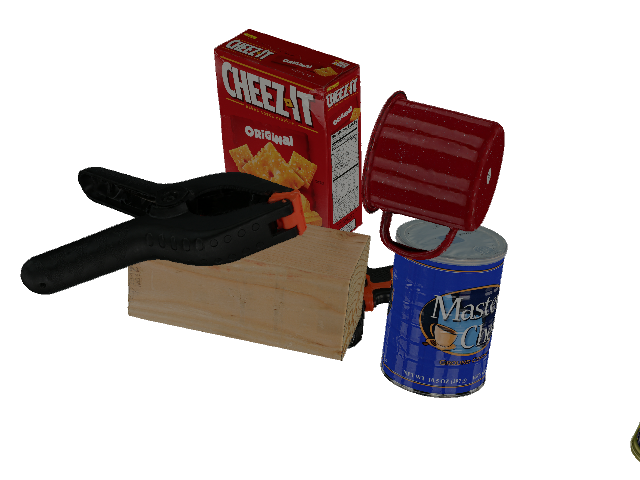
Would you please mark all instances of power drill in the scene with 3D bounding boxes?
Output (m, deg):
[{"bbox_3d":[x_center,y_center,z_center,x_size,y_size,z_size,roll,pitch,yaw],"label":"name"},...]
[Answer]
[{"bbox_3d":[0.091,0.062,1.222,0.187,0.057,0.184,-2,28,-1],"label":"power drill"}]

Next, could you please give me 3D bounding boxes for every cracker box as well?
[{"bbox_3d":[-0.037,-0.116,1.230,0.164,0.214,0.072,24,44,31],"label":"cracker box"}]

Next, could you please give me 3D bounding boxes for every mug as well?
[{"bbox_3d":[0.081,-0.043,0.774,0.082,0.117,0.093,16,0,18],"label":"mug"}]

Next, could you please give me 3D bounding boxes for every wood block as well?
[{"bbox_3d":[-0.066,0.034,0.995,0.206,0.090,0.090,11,28,10],"label":"wood block"}]

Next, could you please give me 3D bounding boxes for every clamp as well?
[{"bbox_3d":[-0.098,-0.006,0.656,0.172,0.039,0.120,0,42,21],"label":"clamp"}]

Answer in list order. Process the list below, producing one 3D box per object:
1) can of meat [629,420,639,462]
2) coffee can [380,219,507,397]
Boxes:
[{"bbox_3d":[0.244,0.090,0.685,0.057,0.084,0.101,20,37,24],"label":"can of meat"},{"bbox_3d":[0.114,0.062,1.004,0.103,0.140,0.103,5,21,-2],"label":"coffee can"}]
